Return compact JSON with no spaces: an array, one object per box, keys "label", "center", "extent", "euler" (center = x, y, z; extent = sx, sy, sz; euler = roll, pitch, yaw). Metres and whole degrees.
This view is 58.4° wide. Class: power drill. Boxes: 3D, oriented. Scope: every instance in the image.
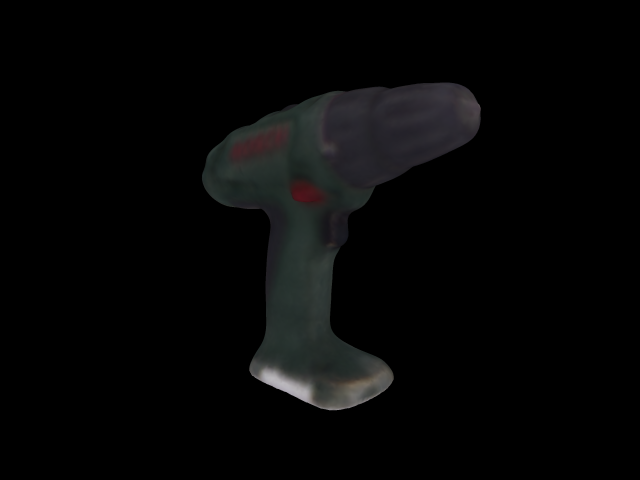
[{"label":"power drill","center":[0.004,0.001,0.400],"extent":[0.228,0.208,0.076],"euler":[11,17,42]}]
